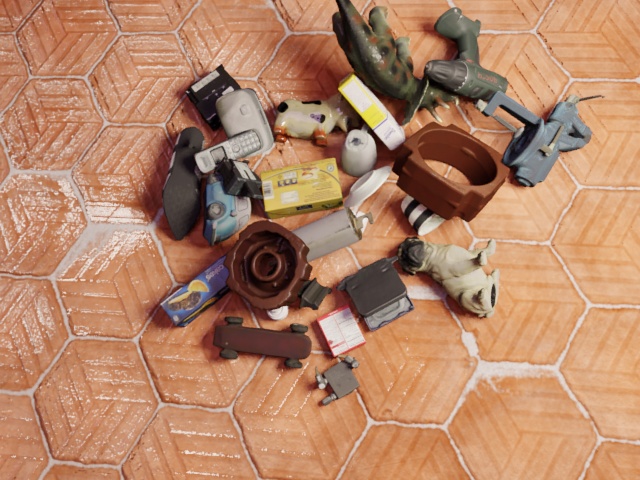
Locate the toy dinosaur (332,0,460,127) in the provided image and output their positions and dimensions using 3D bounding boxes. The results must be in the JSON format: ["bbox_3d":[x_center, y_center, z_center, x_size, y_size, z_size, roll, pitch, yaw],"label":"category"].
[{"bbox_3d":[0.130,-0.369,1.118,0.131,0.404,0.192,-36,49,33],"label":"toy dinosaur"}]

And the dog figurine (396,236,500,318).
[{"bbox_3d":[0.257,0.077,1.098,0.191,0.121,0.172,-2,96,33],"label":"dog figurine"}]

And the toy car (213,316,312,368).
[{"bbox_3d":[-0.117,0.209,1.107,0.202,0.053,0.089,6,86,3],"label":"toy car"}]

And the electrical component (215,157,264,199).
[{"bbox_3d":[-0.163,-0.120,1.139,0.047,0.075,0.119,-48,62,29],"label":"electrical component"}]

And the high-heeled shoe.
[{"bbox_3d":[-0.308,-0.132,1.223,0.086,0.145,0.248,10,104,-15],"label":"high-heeled shoe"}]

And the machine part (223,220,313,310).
[{"bbox_3d":[-0.102,0.051,1.071,0.180,0.056,0.179,-3,80,15],"label":"machine part"}]

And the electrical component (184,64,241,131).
[{"bbox_3d":[-0.234,-0.324,1.258,0.115,0.058,0.134,-36,75,-2],"label":"electrical component"}]

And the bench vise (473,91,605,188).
[{"bbox_3d":[0.439,-0.240,1.126,0.240,0.129,0.223,32,99,-5],"label":"bench vise"}]

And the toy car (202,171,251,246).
[{"bbox_3d":[-0.203,-0.068,1.172,0.103,0.109,0.162,5,58,-17],"label":"toy car"}]

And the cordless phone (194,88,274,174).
[{"bbox_3d":[-0.204,-0.236,1.168,0.184,0.089,0.146,-30,112,-21],"label":"cordless phone"}]

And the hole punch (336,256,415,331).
[{"bbox_3d":[0.122,0.112,1.100,0.142,0.092,0.116,-30,47,5],"label":"hole punch"}]

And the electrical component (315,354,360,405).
[{"bbox_3d":[0.037,0.275,1.077,0.102,0.045,0.078,-26,73,-1],"label":"electrical component"}]

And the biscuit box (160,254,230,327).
[{"bbox_3d":[-0.235,0.100,1.143,0.203,0.062,0.059,-39,76,-5],"label":"biscuit box"}]

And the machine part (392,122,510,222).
[{"bbox_3d":[0.266,-0.141,1.101,0.202,0.087,0.201,38,49,15],"label":"machine part"}]

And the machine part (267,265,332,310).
[{"bbox_3d":[-0.052,0.100,1.125,0.139,0.039,0.084,21,43,18],"label":"machine part"}]

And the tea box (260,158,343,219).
[{"bbox_3d":[-0.039,-0.111,1.176,0.170,0.068,0.098,-8,75,2],"label":"tea box"}]

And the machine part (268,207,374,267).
[{"bbox_3d":[-0.002,-0.003,1.118,0.243,0.079,0.079,-24,74,16],"label":"machine part"}]

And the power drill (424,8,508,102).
[{"bbox_3d":[0.307,-0.403,1.169,0.232,0.086,0.207,13,54,-29],"label":"power drill"}]

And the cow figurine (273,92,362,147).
[{"bbox_3d":[-0.003,-0.280,1.213,0.195,0.085,0.127,5,82,8],"label":"cow figurine"}]

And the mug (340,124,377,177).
[{"bbox_3d":[0.089,-0.203,1.168,0.081,0.107,0.109,25,81,10],"label":"mug"}]
